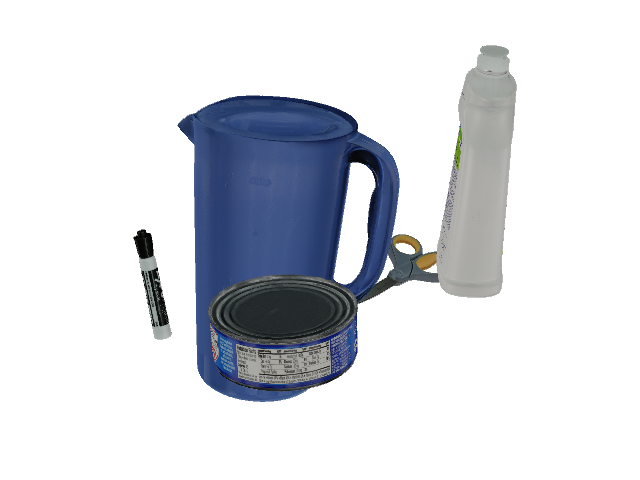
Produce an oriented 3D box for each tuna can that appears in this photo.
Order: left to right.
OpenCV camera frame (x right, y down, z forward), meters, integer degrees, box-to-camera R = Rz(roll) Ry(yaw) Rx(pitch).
[{"bbox_3d":[-0.021,0.052,0.614,0.086,0.034,0.086,-2,23,1],"label":"tuna can"}]

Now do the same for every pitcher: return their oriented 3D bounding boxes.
[{"bbox_3d":[-0.035,0.009,0.889,0.144,0.243,0.149,-7,25,-27],"label":"pitcher"}]

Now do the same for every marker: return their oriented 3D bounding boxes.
[{"bbox_3d":[-0.178,0.047,1.131,0.020,0.121,0.020,-8,18,2],"label":"marker"}]

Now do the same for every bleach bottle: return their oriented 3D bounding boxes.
[{"bbox_3d":[0.163,-0.072,1.084,0.068,0.251,0.102,2,32,-1],"label":"bleach bottle"}]

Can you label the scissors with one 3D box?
[{"bbox_3d":[0.082,0.031,1.268,0.201,0.016,0.096,-10,41,-42],"label":"scissors"}]
